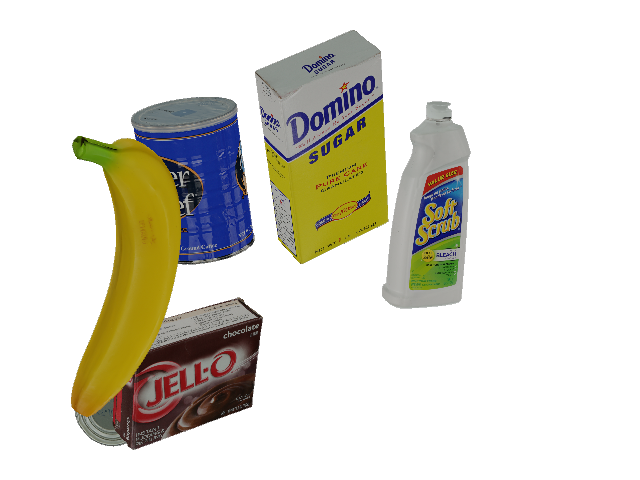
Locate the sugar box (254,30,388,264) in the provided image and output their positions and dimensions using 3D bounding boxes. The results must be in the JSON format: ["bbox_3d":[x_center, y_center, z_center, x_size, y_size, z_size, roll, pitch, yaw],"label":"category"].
[{"bbox_3d":[0.005,-0.071,0.856,0.093,0.176,0.048,-27,50,-19],"label":"sugar box"}]

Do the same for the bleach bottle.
[{"bbox_3d":[0.133,-0.045,1.322,0.102,0.251,0.068,-4,17,-17],"label":"bleach bottle"}]

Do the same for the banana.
[{"bbox_3d":[-0.113,0.016,0.613,0.069,0.198,0.037,-15,41,-30],"label":"banana"}]

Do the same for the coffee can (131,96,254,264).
[{"bbox_3d":[-0.124,-0.060,1.050,0.103,0.140,0.103,-6,21,2],"label":"coffee can"}]

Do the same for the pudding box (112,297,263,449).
[{"bbox_3d":[-0.102,0.100,0.820,0.113,0.090,0.039,-17,40,-36],"label":"pudding box"}]

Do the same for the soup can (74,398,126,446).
[{"bbox_3d":[-0.186,0.146,1.025,0.068,0.068,0.102,0,16,12],"label":"soup can"}]
